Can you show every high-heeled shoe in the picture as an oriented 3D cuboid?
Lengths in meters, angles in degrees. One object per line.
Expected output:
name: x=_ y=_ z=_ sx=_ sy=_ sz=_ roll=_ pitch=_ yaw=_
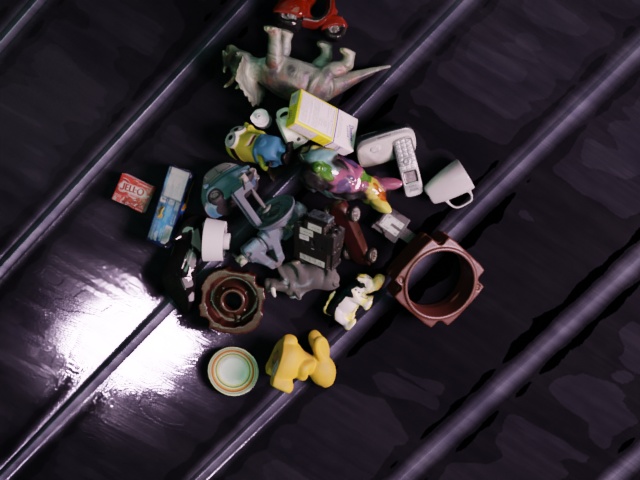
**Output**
high-heeled shoe: x=-0.330 y=0.060 z=1.380 sx=0.086 sy=0.145 sz=0.248 roll=16 pitch=127 yaw=29

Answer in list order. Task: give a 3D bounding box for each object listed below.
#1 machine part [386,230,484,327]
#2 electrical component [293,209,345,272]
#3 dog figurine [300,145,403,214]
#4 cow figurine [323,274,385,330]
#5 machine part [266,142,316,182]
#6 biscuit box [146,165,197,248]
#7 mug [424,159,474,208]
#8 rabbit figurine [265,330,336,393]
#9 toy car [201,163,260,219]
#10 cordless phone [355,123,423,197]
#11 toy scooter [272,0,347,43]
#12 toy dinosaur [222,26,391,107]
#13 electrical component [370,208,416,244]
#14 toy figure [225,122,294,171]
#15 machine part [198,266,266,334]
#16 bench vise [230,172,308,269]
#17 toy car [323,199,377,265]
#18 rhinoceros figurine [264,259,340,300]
machine part: x=0.280 y=0.095 z=1.311 sx=0.201 sy=0.087 sz=0.201 roll=40 pitch=94 yaw=-18
electrical component: x=-0.003 y=-0.004 z=1.281 sx=0.115 sy=0.058 sz=0.134 roll=22 pitch=129 yaw=20
dog figurine: x=0.079 y=-0.139 z=1.281 sx=0.219 sy=0.191 sz=0.108 roll=20 pitch=89 yaw=15
cow figurine: x=0.087 y=0.138 z=1.358 sx=0.098 sy=0.068 sz=0.167 roll=37 pitch=95 yaw=4
machine part: x=-0.069 y=-0.197 z=1.331 sx=0.139 sy=0.084 sz=0.039 roll=-30 pitch=115 yaw=13
biscuit box: x=-0.374 y=-0.083 z=1.354 sx=0.059 sy=0.063 sz=0.202 roll=19 pitch=96 yaw=0
mug: x=0.318 y=-0.127 z=1.322 sx=0.107 sy=0.081 sz=0.109 roll=-29 pitch=102 yaw=15
rabbit figurine: x=-0.035 y=0.310 z=1.369 sx=0.173 sy=0.122 sz=0.162 roll=24 pitch=87 yaw=-14
toy car: x=-0.234 y=-0.137 z=1.327 sx=0.161 sy=0.109 sz=0.103 roll=-41 pitch=75 yaw=-4
cordless phone: x=0.173 y=-0.185 z=1.320 sx=0.147 sy=0.089 sz=0.184 roll=-17 pitch=105 yaw=3
toy scooter: x=-0.017 y=-0.561 z=1.292 sx=0.184 sy=0.075 sz=0.135 roll=13 pitch=96 yaw=-2
toy dinosaur: x=-0.045 y=-0.391 z=1.293 sx=0.405 sy=0.131 sz=0.192 roll=15 pitch=113 yaw=-7
electrical component: x=0.192 y=-0.031 z=1.345 sx=0.119 sy=0.048 sz=0.075 roll=31 pitch=96 yaw=-2
toy figure: x=-0.149 y=-0.218 z=1.300 sx=0.180 sy=0.082 sz=0.089 roll=18 pitch=133 yaw=19
machine part: x=-0.222 y=0.153 z=1.374 sx=0.179 sy=0.056 sz=0.179 roll=0 pitch=96 yaw=1
bench vise: x=-0.147 y=-0.052 z=1.301 sx=0.224 sy=0.129 sz=0.240 roll=-35 pitch=124 yaw=-3
toy car: x=0.078 y=-0.017 z=1.304 sx=0.089 sy=0.053 sz=0.201 roll=3 pitch=137 yaw=36
rhinoceros figurine: x=-0.046 y=0.096 z=1.359 sx=0.190 sy=0.073 sz=0.112 roll=-4 pitch=106 yaw=0
